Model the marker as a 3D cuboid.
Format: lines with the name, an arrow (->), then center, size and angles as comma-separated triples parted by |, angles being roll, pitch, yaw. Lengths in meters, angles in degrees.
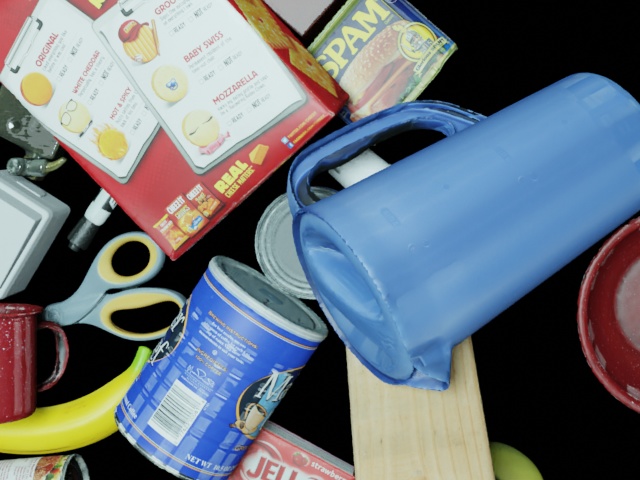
marker -> -0.160, -0.041, 0.834 | 0.020, 0.020, 0.121 | 37, 98, 1

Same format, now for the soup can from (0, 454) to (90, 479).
soup can -> -0.240, 0.207, 0.842 | 0.102, 0.068, 0.068 | -6, 95, 6

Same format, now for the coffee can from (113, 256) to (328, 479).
coffee can -> -0.074, 0.097, 0.798 | 0.103, 0.102, 0.140 | 34, 97, 1

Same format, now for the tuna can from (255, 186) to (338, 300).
tuna can -> -0.005, 0.001, 0.818 | 0.086, 0.033, 0.086 | 1, 96, 5

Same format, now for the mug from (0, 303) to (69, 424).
mug -> -0.245, 0.091, 0.805 | 0.093, 0.117, 0.081 | 3, 93, 48

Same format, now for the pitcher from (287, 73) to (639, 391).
pitcher -> 0.105, -0.025, 0.730 | 0.242, 0.145, 0.149 | -31, 115, -17

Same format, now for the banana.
banana -> -0.224, 0.138, 0.852 | 0.198, 0.037, 0.069 | -11, 65, 3

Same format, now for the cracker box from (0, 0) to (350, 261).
cracker box -> -0.111, -0.119, 0.743 | 0.164, 0.072, 0.213 | -41, 96, 21

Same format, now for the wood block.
wood block -> 0.072, 0.148, 0.736 | 0.090, 0.206, 0.091 | -9, 137, 6

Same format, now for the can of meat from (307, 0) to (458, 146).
can of meat -> 0.040, -0.133, 0.790 | 0.084, 0.057, 0.102 | 41, 98, -3

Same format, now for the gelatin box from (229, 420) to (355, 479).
gelatin box -> -0.027, 0.193, 0.841 | 0.089, 0.030, 0.073 | 28, 97, 1

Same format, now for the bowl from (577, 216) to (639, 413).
bowl -> 0.267, 0.051, 0.787 | 0.162, 0.055, 0.162 | 0, 96, 5

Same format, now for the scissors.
scissors -> -0.203, 0.041, 0.849 | 0.202, 0.016, 0.096 | 1, 94, 5

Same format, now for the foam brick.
foam brick -> -0.012, -0.182, 0.778 | 0.051, 0.078, 0.053 | 42, 98, -2
